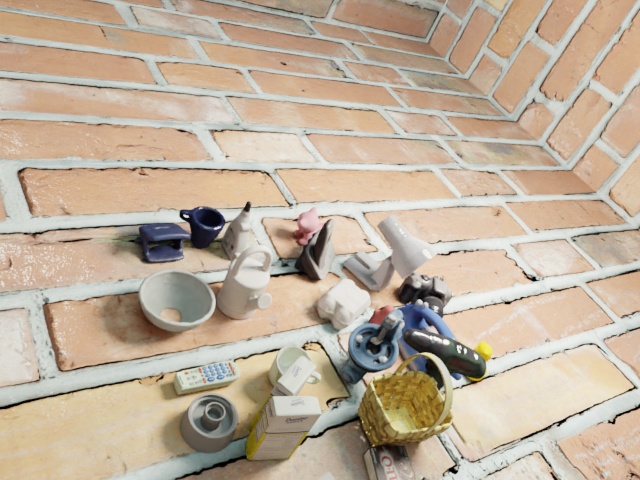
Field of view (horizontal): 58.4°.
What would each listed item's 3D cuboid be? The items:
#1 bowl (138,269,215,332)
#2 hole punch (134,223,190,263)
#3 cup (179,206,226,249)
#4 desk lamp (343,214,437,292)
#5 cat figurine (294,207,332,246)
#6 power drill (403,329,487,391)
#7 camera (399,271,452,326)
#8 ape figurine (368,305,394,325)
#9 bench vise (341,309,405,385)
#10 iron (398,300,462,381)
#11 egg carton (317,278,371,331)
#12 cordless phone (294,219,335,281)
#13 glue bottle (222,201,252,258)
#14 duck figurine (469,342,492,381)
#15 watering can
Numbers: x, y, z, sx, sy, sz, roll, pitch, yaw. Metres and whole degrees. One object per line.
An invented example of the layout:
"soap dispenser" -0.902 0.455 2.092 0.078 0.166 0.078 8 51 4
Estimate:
"bowl" -0.321 0.147 1.271 0.168 0.074 0.167 17 37 -13
"hole punch" -0.386 -0.008 1.405 0.109 0.091 0.101 -6 47 -37
"cup" -0.311 -0.029 1.475 0.118 0.095 0.091 17 37 -13
"desk lamp" 0.198 0.046 1.602 0.203 0.213 0.118 41 38 18
"cat figurine" -0.020 -0.043 1.655 0.128 0.117 0.067 0 44 -32
"power drill" 0.259 0.301 1.335 0.230 0.208 0.075 15 38 -16
"camera" 0.304 0.165 1.619 0.143 0.100 0.137 23 36 -5
"ape figurine" 0.168 0.206 1.491 0.076 0.092 0.077 -5 47 -36
"bench vise" 0.142 0.219 1.352 0.121 0.219 0.208 29 36 2
"iron" 0.277 0.241 1.476 0.119 0.141 0.257 -4 47 -35
"egg carton" 0.063 0.165 1.494 0.107 0.069 0.151 37 37 13
"cordless phone" 0.014 0.006 1.560 0.094 0.185 0.148 27 36 0
"glue bottle" -0.206 -0.031 1.477 0.037 0.173 0.078 -5 46 -36
"duck figurine" 0.423 0.316 1.523 0.077 0.086 0.105 28 36 1
"watering can" -0.163 0.093 1.336 0.172 0.194 0.101 41 38 18
